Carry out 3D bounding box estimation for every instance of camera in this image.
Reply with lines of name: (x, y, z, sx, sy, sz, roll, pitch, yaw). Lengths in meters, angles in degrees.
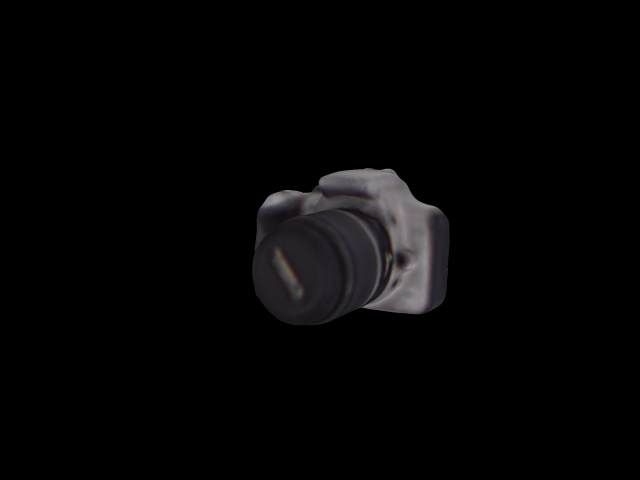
camera: (0.004, 0.001, 0.400, 0.142, 0.101, 0.137, 6, 11, 32)
